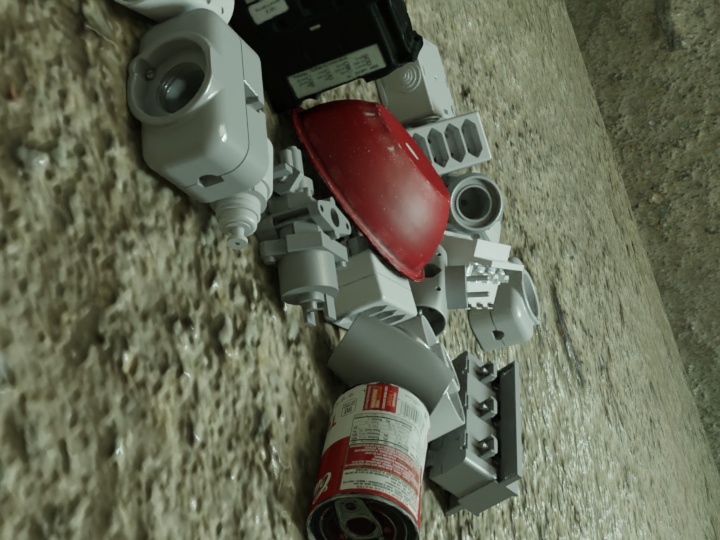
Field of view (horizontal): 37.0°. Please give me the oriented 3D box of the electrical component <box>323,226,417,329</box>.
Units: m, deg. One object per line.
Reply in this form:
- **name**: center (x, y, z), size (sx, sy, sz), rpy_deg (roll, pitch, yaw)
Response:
- **electrical component**: center (0.000, 0.000, 0.778), size (0.066, 0.047, 0.076), rpy_deg (28, 44, -63)

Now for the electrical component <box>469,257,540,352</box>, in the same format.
- **electrical component**: center (0.152, 0.034, 1.130), size (0.053, 0.059, 0.095), rpy_deg (59, 25, -33)

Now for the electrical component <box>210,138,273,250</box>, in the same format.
- **electrical component**: center (-0.072, -0.048, 0.637), size (0.040, 0.040, 0.078), rpy_deg (47, 33, -51)

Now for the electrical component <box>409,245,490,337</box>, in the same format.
- **electrical component**: center (0.069, 0.015, 0.902), size (0.077, 0.079, 0.043), rpy_deg (-85, 169, -45)

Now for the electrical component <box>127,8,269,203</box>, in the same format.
- **electrical component**: center (-0.091, -0.094, 0.603), size (0.059, 0.054, 0.095), rpy_deg (38, 40, -58)

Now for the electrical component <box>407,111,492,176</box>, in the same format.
- **electrical component**: center (0.067, -0.111, 1.014), size (0.076, 0.083, 0.047), rpy_deg (167, -95, -72)

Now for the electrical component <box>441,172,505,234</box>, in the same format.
- **electrical component**: center (0.103, -0.064, 1.025), size (0.057, 0.078, 0.058), rpy_deg (-162, -99, -78)

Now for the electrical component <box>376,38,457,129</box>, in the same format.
- **electrical component**: center (0.054, -0.181, 1.054), size (0.100, 0.048, 0.099), rpy_deg (-1, 75, -68)

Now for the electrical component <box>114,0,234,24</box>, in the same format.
- **electrical component**: center (-0.114, -0.181, 0.625), size (0.077, 0.043, 0.079), rpy_deg (8, 67, -68)

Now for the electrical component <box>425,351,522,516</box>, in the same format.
- **electrical component**: center (0.093, 0.131, 0.892), size (0.063, 0.079, 0.121), rpy_deg (37, 36, -24)

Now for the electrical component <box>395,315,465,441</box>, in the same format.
- **electrical component**: center (0.040, 0.086, 0.828), size (0.099, 0.064, 0.099), rpy_deg (-22, 90, -82)

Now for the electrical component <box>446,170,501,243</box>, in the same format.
- **electrical component**: center (0.110, -0.059, 1.103), size (0.080, 0.051, 0.080), rpy_deg (-16, 90, -70)

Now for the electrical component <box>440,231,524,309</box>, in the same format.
- **electrical component**: center (0.097, 0.000, 0.998), size (0.121, 0.079, 0.063), rpy_deg (4, 100, -69)

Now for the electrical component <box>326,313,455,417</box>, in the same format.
- **electrical component**: center (0.018, 0.074, 0.746), size (0.044, 0.077, 0.079), rpy_deg (-56, 177, -25)
